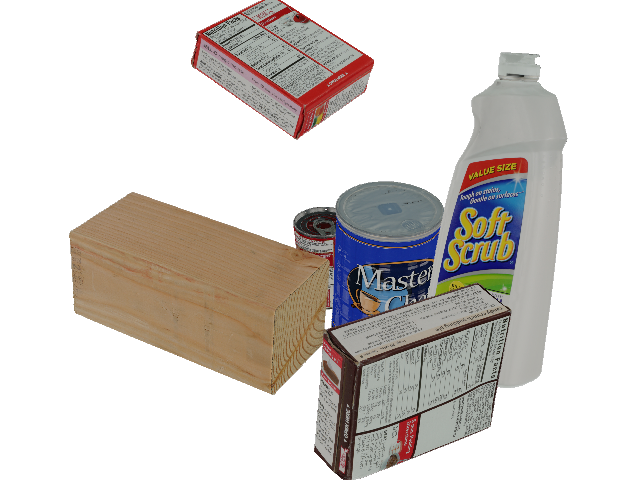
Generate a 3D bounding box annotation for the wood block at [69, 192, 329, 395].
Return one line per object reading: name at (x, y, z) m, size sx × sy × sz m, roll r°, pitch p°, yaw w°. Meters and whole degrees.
wood block at (-0.105, 0.041, 0.919) m, size 0.206 × 0.090 × 0.090 m, roll 19°, pitch 34°, yaw 23°

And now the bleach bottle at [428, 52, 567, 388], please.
bleach bottle at (0.135, -0.019, 0.828) m, size 0.103 × 0.251 × 0.067 m, roll 13°, pitch 15°, yaw 38°

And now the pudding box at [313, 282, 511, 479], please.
pudding box at (0.054, 0.082, 0.623) m, size 0.113 × 0.090 × 0.039 m, roll -16°, pitch 35°, yaw -30°

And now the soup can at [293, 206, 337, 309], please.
soup can at (0.004, 0.021, 1.245) m, size 0.068 × 0.102 × 0.068 m, roll -1°, pitch 30°, yaw 1°

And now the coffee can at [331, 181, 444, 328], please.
coffee can at (0.064, 0.028, 1.039) m, size 0.103 × 0.140 × 0.103 m, roll 1°, pitch 32°, yaw -1°

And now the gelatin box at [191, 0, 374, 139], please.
gelatin box at (-0.024, -0.110, 0.664) m, size 0.089 × 0.030 × 0.073 m, roll 35°, pitch 48°, yaw 18°
